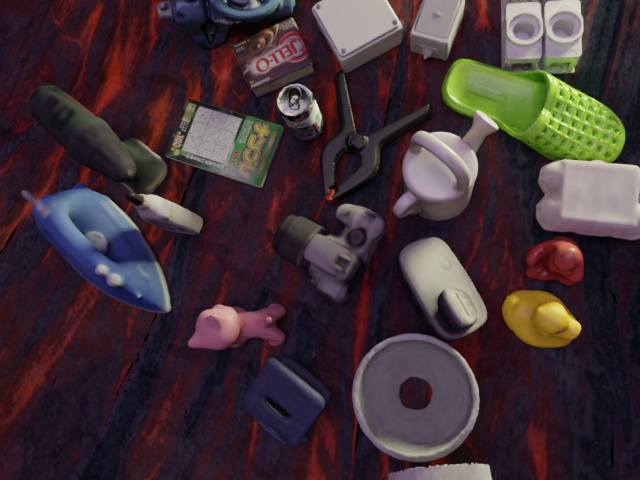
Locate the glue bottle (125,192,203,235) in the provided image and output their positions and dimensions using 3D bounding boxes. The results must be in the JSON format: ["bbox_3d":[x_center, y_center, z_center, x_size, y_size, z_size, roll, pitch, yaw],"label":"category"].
[{"bbox_3d":[-0.239,-0.044,0.849,0.078,0.173,0.037,10,82,12],"label":"glue bottle"}]

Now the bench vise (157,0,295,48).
[{"bbox_3d":[-0.154,-0.380,0.872,0.207,0.220,0.121,-31,76,3],"label":"bench vise"}]

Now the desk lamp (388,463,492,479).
[{"bbox_3d":[0.153,0.357,0.686,0.117,0.214,0.203,-8,78,9],"label":"desk lamp"}]

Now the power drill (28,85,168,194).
[{"bbox_3d":[-0.318,-0.137,0.861,0.229,0.208,0.076,37,88,14],"label":"power drill"}]

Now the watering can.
[{"bbox_3d":[0.166,-0.102,0.778,0.100,0.194,0.173,23,84,13],"label":"watering can"}]

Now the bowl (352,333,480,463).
[{"bbox_3d":[0.130,0.213,0.788,0.167,0.075,0.167,-2,79,10],"label":"bowl"}]

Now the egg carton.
[{"bbox_3d":[0.379,-0.057,0.797,0.150,0.069,0.107,6,81,11],"label":"egg carton"}]

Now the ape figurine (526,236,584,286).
[{"bbox_3d":[0.326,0.028,0.779,0.076,0.092,0.077,-44,76,0],"label":"ape figurine"}]

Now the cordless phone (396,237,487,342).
[{"bbox_3d":[0.159,0.060,0.754,0.094,0.185,0.147,-32,76,3],"label":"cordless phone"}]

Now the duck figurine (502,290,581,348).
[{"bbox_3d":[0.301,0.105,0.773,0.104,0.086,0.077,27,85,14],"label":"duck figurine"}]

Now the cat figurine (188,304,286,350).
[{"bbox_3d":[-0.121,0.124,0.826,0.127,0.118,0.067,-8,78,9],"label":"cat figurine"}]

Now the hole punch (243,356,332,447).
[{"bbox_3d":[-0.048,0.230,0.807,0.108,0.091,0.101,36,87,14],"label":"hole punch"}]

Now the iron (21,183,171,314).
[{"bbox_3d":[-0.340,0.016,0.871,0.258,0.141,0.119,42,89,14],"label":"iron"}]

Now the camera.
[{"bbox_3d":[0.008,0.003,0.835,0.136,0.101,0.143,29,86,14],"label":"camera"}]
